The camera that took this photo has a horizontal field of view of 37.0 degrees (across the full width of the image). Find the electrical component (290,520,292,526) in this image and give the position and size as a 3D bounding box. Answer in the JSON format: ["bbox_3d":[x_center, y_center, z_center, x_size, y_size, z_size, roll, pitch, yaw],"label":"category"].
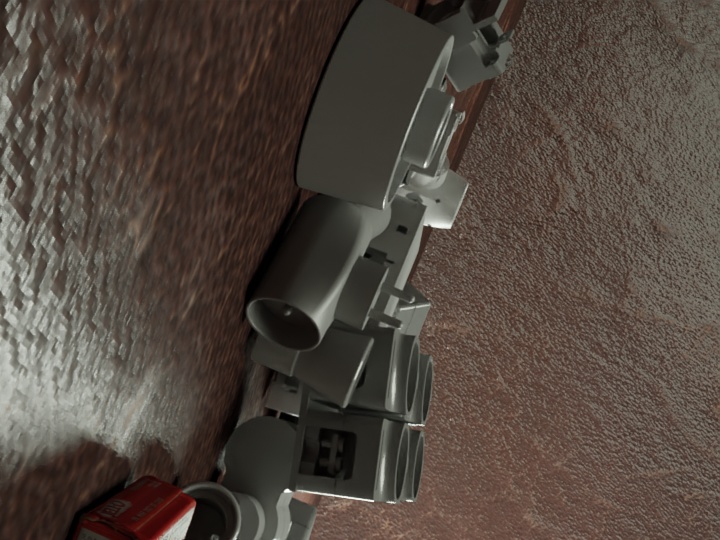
[{"bbox_3d":[-0.088,0.212,0.806,0.080,0.051,0.080,22,90,-85],"label":"electrical component"}]

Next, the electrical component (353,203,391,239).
[{"bbox_3d":[-0.012,-0.026,0.657,0.065,0.044,0.044,-53,165,-56],"label":"electrical component"}]

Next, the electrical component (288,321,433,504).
[{"bbox_3d":[0.008,0.101,0.731,0.186,0.060,0.105,51,46,-75],"label":"electrical component"}]

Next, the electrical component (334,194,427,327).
[{"bbox_3d":[0.000,0.000,0.770,0.150,0.062,0.089,85,27,-80],"label":"electrical component"}]

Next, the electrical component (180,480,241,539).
[{"bbox_3d":[-0.086,0.137,0.574,0.046,0.040,0.040,116,-2,-63],"label":"electrical component"}]

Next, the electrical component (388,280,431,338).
[{"bbox_3d":[0.000,0.027,0.892,0.076,0.083,0.047,-7,128,-40],"label":"electrical component"}]

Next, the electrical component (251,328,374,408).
[{"bbox_3d":[-0.030,0.047,0.623,0.044,0.065,0.044,23,90,-85],"label":"electrical component"}]

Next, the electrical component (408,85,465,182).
[{"bbox_3d":[0.030,-0.091,0.695,0.042,0.064,0.081,-51,163,-71],"label":"electrical component"}]

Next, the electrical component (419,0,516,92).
[{"bbox_3d":[0.078,-0.169,0.792,0.081,0.063,0.042,-17,-149,37],"label":"electrical component"}]

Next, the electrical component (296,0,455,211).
[{"bbox_3d":[0.015,-0.083,0.567,0.108,0.060,0.108,22,90,-86],"label":"electrical component"}]

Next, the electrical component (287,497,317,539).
[{"bbox_3d":[-0.078,0.236,0.975,0.096,0.062,0.061,105,8,-54],"label":"electrical component"}]

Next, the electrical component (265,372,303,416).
[{"bbox_3d":[-0.036,0.083,0.802,0.066,0.048,0.055,28,75,-53],"label":"electrical component"}]

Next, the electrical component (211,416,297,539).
[{"bbox_3d":[-0.077,0.159,0.680,0.073,0.052,0.138,53,58,-76],"label":"electrical component"}]

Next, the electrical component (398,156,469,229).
[{"bbox_3d":[0.055,-0.081,0.935,0.079,0.077,0.043,106,8,-52],"label":"electrical component"}]

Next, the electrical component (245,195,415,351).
[{"bbox_3d":[-0.010,0.008,0.580,0.044,0.079,0.077,107,7,-53],"label":"electrical component"}]

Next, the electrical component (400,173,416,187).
[{"bbox_3d":[0.026,-0.082,0.867,0.061,0.035,0.035,-54,165,-61],"label":"electrical component"}]
